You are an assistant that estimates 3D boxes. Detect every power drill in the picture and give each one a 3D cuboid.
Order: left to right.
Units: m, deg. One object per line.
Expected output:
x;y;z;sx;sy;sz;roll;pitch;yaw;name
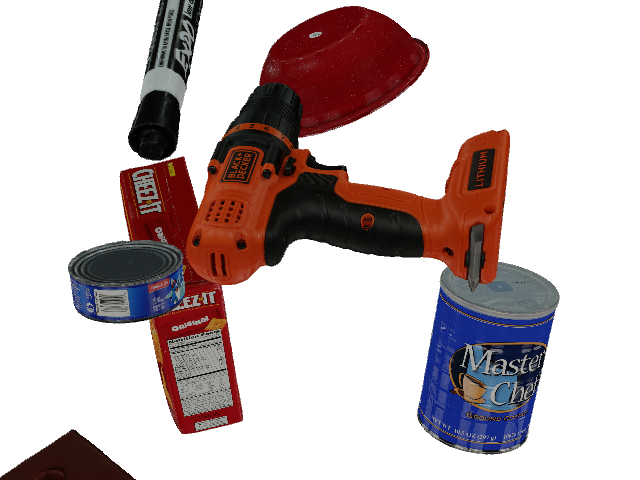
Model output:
0.022;-0.038;0.671;0.188;0.057;0.184;3;42;10;power drill

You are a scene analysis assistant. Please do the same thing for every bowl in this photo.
0.008;-0.153;0.909;0.162;0.055;0.162;-21;29;12;bowl

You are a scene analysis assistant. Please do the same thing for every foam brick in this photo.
-0.103;0.134;0.474;0.078;0.051;0.052;28;46;35;foam brick

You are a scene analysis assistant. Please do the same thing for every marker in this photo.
-0.062;-0.076;0.443;0.020;0.121;0.020;1;-45;1;marker

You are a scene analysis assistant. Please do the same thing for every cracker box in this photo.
-0.133;0.056;1.012;0.072;0.164;0.214;-14;-43;-9;cracker box

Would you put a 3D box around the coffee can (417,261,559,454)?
0.146;0.102;0.944;0.103;0.140;0.103;6;23;-3;coffee can

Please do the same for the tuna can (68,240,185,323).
-0.145;0.030;0.806;0.086;0.034;0.086;-2;21;1;tuna can
